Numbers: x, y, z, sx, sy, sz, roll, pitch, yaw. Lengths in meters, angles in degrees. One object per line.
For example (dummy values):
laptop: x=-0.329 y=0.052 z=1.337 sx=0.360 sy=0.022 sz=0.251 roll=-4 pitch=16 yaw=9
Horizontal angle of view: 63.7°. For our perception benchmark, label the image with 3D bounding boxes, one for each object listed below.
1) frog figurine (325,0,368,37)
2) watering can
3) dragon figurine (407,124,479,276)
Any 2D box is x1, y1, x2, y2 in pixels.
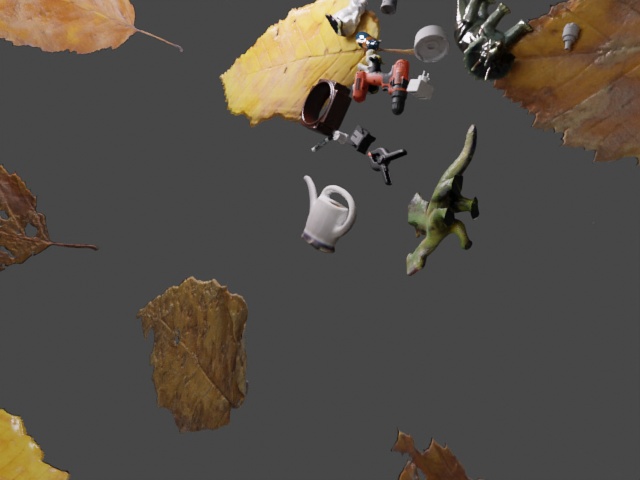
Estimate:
frog figurine: x=0.121 y=-0.882 z=2.033 sx=0.160 sy=0.120 sz=0.139 roll=-33 pitch=28 yaw=-9
watering can: x=0.005 y=-0.089 z=1.773 sx=0.352 sy=0.103 sz=0.223 roll=35 pitch=103 yaw=52
dragon figurine: x=0.310 y=-0.098 z=1.393 sx=0.242 sy=0.121 sz=0.414 roll=-3 pitch=70 yaw=60
